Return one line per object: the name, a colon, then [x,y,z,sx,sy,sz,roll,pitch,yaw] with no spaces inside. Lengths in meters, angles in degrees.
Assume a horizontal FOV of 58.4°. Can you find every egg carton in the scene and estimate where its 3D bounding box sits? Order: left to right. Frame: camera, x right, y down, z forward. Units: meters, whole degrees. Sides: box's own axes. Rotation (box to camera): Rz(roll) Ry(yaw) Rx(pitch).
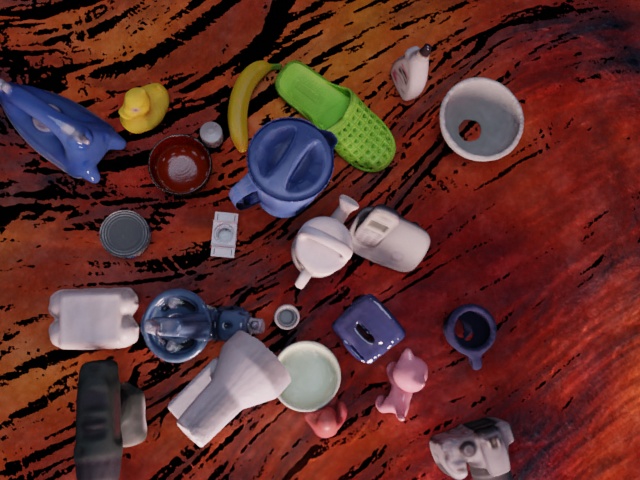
egg carton: [-0.390,0.137,0.992,0.150,0.069,0.107,-2,83,-7]

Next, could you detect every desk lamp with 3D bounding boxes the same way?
desk lamp: [-0.153,0.250,0.933,0.118,0.213,0.203,45,80,1]

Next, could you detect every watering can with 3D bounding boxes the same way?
watering can: [0.007,0.002,0.994,0.101,0.194,0.173,9,82,-5]

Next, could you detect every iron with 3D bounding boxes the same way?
iron: [-0.476,-0.214,0.989,0.258,0.141,0.119,33,80,-2]

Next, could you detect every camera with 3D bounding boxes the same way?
camera: [0.289,0.404,1.025,0.143,0.100,0.137,-15,85,-8]

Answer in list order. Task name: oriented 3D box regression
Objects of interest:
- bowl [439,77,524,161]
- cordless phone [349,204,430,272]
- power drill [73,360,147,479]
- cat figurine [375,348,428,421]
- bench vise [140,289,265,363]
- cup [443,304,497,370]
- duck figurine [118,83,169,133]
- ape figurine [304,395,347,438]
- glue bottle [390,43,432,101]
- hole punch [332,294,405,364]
bowl: [0.304,-0.227,1.120,0.167,0.074,0.167,1,83,-7]
cordless phone: [0.131,-0.009,1.015,0.147,0.185,0.094,20,81,-4]
power drill: [-0.332,0.303,0.907,0.075,0.208,0.230,-6,84,-7]
cat figurine: [0.153,0.259,1.018,0.067,0.117,0.128,17,81,-4]
bench vise: [-0.201,0.129,0.939,0.207,0.219,0.121,-16,85,-8]
cup: [0.267,0.177,1.054,0.092,0.095,0.118,-9,84,-8]
duck figurine: [-0.323,-0.250,1.040,0.077,0.086,0.105,43,80,0]
ape figurine: [0.011,0.313,1.007,0.078,0.092,0.076,11,82,-5]
glue bottle: [0.176,-0.324,1.066,0.037,0.173,0.078,-27,87,-9]
hole punch: [0.087,0.163,1.036,0.101,0.091,0.108,-42,89,-10]
